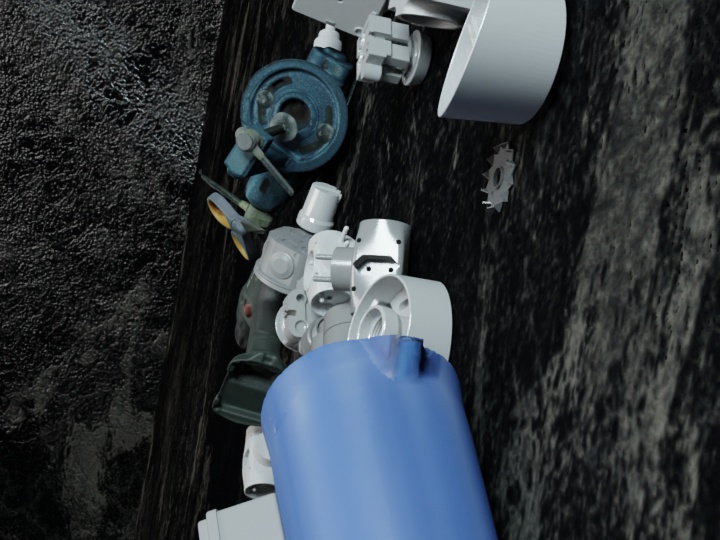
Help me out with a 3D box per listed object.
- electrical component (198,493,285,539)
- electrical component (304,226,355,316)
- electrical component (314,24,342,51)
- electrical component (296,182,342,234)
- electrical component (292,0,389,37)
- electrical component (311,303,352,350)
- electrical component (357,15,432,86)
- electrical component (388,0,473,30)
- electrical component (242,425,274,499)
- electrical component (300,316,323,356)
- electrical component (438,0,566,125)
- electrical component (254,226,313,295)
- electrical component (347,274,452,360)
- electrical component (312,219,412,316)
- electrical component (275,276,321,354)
[{"bbox_3d":[-0.058,0.221,0.692,0.108,0.056,0.108,-110,2,-51],"label":"electrical component"},{"bbox_3d":[-0.023,-0.008,1.036,0.079,0.044,0.077,114,159,-45],"label":"electrical component"},{"bbox_3d":[-0.037,-0.267,1.269,0.035,0.035,0.061,134,145,-66],"label":"electrical component"},{"bbox_3d":[-0.043,-0.067,1.159,0.040,0.040,0.046,-111,39,-63],"label":"electrical component"},{"bbox_3d":[-0.014,-0.283,1.067,0.099,0.100,0.048,126,163,-61],"label":"electrical component"},{"bbox_3d":[-0.018,0.066,0.953,0.138,0.052,0.073,119,156,-52],"label":"electrical component"},{"bbox_3d":[0.029,-0.185,0.923,0.048,0.055,0.066,122,153,-56],"label":"electrical component"},{"bbox_3d":[0.059,-0.222,0.842,0.089,0.050,0.055,-152,71,-75],"label":"electrical component"},{"bbox_3d":[-0.104,0.207,1.211,0.079,0.043,0.077,116,158,-49],"label":"electrical component"},{"bbox_3d":[-0.030,0.063,1.019,0.062,0.043,0.043,123,152,-53],"label":"electrical component"},{"bbox_3d":[0.084,-0.138,0.667,0.099,0.064,0.099,-171,90,-75],"label":"electrical component"},{"bbox_3d":[-0.068,-0.008,1.138,0.080,0.080,0.051,-112,39,-63],"label":"electrical component"},{"bbox_3d":[0.034,0.053,0.792,0.099,0.064,0.099,-40,42,48],"label":"electrical component"},{"bbox_3d":[0.000,0.000,0.881,0.043,0.079,0.077,45,-131,-71],"label":"electrical component"},{"bbox_3d":[-0.053,0.051,1.086,0.057,0.058,0.078,134,135,-65],"label":"electrical component"}]
